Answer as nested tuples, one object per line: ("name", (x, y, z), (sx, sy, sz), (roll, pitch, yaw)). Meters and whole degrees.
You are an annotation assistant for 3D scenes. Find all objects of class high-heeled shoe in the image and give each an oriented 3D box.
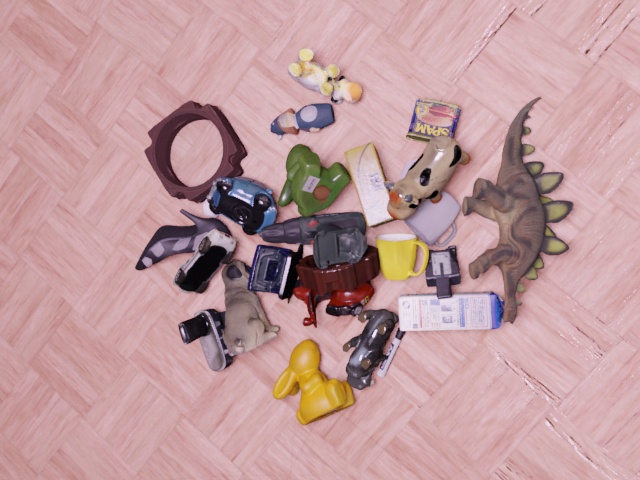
("high-heeled shoe", (-0.326, 0.023, 1.286), (0.145, 0.086, 0.249), (37, 119, -22))

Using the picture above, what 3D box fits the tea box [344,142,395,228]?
("tea box", (0.113, -0.115, 1.159), (0.068, 0.098, 0.169), (-18, 86, 11))

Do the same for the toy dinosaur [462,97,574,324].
("toy dinosaur", (0.395, -0.068, 1.085), (0.199, 0.105, 0.471), (1, 84, -6))

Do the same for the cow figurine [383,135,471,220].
("cow figurine", (0.205, -0.121, 1.065), (0.086, 0.127, 0.195), (42, 99, 30))

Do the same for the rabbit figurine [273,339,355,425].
("rabbit figurine", (-0.020, 0.313, 1.203), (0.162, 0.121, 0.173), (-28, 71, 21))

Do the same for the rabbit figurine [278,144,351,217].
("rabbit figurine", (-0.025, -0.136, 1.180), (0.121, 0.170, 0.159), (7, 124, -26))

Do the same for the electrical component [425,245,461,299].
("electrical component", (0.260, 0.073, 1.131), (0.075, 0.047, 0.119), (-10, 60, 11))

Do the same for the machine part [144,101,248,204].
("machine part", (-0.290, -0.203, 1.250), (0.201, 0.087, 0.201), (-33, 86, 10))

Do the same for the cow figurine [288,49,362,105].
("cow figurine", (0.010, -0.348, 1.188), (0.167, 0.098, 0.068), (29, 91, -9))

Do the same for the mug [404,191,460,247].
("mug", (0.251, -0.043, 1.143), (0.109, 0.081, 0.107), (43, 94, -14))

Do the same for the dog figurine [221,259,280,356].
("dog figurine", (-0.183, 0.145, 1.194), (0.121, 0.172, 0.190), (-22, 94, 1))

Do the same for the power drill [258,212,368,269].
("power drill", (-0.002, -0.003, 1.122), (0.232, 0.207, 0.085), (-8, 101, -12))

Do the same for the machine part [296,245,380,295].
("machine part", (0.040, 0.058, 1.138), (0.179, 0.179, 0.056), (-9, 105, 12))

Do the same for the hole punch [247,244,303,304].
("hole punch", (-0.097, 0.069, 1.197), (0.092, 0.115, 0.142), (10, 90, 14))

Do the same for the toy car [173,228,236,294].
("toy car", (-0.267, 0.055, 1.236), (0.073, 0.056, 0.201), (27, 123, -27))

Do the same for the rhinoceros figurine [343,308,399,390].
("rhinoceros figurine", (0.104, 0.235, 1.162), (0.073, 0.112, 0.190), (27, 102, 27))

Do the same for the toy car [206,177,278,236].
("toy car", (-0.167, -0.090, 1.215), (0.162, 0.103, 0.109), (27, 129, -3))

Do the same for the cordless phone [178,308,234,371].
("cordless phone", (-0.256, 0.230, 1.200), (0.089, 0.184, 0.146), (-18, 87, 7))

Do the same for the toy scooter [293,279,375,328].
("toy scooter", (0.023, 0.134, 1.166), (0.184, 0.135, 0.075), (-1, 129, 15))

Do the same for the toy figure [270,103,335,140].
("toy figure", (-0.045, -0.271, 1.213), (0.155, 0.057, 0.064), (-10, 50, 13))
